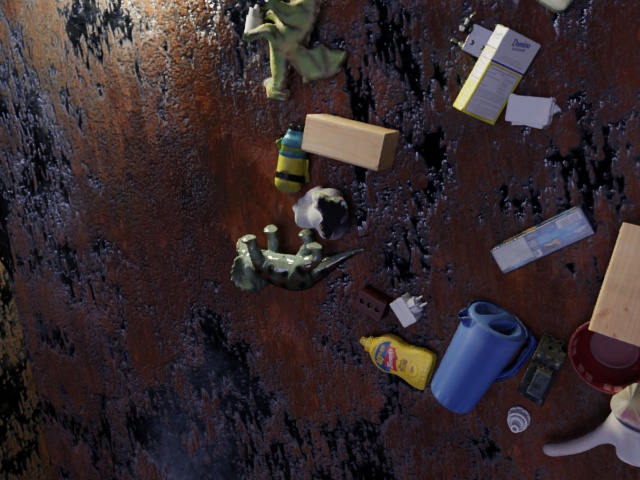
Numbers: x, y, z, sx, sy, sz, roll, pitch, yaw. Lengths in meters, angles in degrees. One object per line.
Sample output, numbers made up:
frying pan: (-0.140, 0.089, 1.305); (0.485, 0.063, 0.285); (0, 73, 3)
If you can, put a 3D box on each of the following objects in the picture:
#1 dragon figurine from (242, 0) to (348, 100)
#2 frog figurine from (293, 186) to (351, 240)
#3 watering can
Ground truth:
dragon figurine: (-0.029, -0.501, 1.246); (0.242, 0.124, 0.404); (46, 123, -5)
frog figurine: (0.004, -0.066, 1.309); (0.136, 0.124, 0.159); (59, 161, -10)
watering can: (0.604, 0.374, 0.990); (0.346, 0.106, 0.220); (-8, 127, 25)
